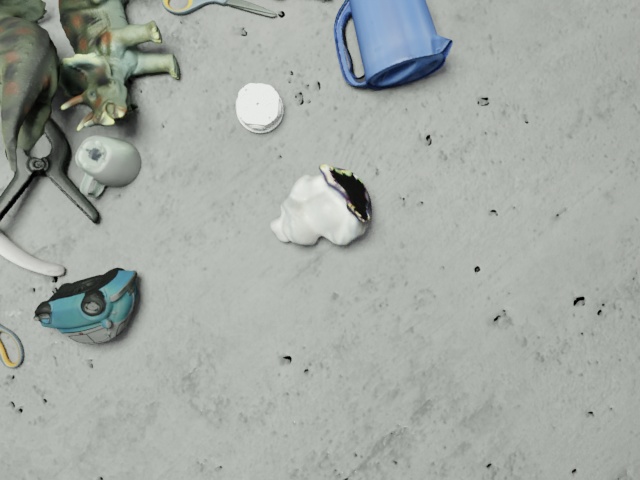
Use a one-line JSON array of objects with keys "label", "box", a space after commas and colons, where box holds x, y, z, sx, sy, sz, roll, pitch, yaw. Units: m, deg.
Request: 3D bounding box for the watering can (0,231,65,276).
[{"label": "watering can", "box": [-0.598, -0.025, 0.816, 0.348, 0.102, 0.227, -1, 73, -27]}]

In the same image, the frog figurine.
[{"label": "frog figurine", "box": [0.003, -0.043, 0.858, 0.137, 0.125, 0.157, 44, 125, -10]}]
